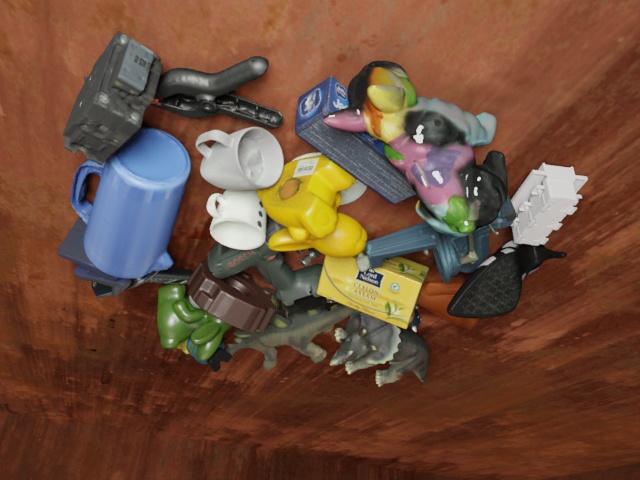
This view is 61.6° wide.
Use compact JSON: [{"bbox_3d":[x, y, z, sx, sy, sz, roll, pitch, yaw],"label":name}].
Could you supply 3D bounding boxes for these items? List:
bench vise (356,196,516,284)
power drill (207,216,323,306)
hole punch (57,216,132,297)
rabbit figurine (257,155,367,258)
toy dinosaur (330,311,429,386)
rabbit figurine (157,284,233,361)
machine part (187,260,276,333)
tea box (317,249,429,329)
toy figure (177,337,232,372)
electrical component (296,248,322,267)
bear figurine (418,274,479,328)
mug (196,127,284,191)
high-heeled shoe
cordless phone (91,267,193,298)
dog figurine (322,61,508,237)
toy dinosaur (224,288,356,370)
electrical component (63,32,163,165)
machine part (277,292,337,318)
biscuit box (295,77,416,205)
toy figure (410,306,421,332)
[{"bbox_3d":[0.168,-0.005,0.816,0.241,0.129,0.223,-15,156,7],"label":"bench vise"},{"bbox_3d":[-0.067,0.035,0.958,0.232,0.086,0.207,-21,145,23],"label":"power drill"},{"bbox_3d":[-0.366,0.011,0.918,0.116,0.142,0.092,11,146,12],"label":"hole punch"},{"bbox_3d":[-0.006,-0.025,0.775,0.162,0.122,0.173,-14,143,35],"label":"rabbit figurine"},{"bbox_3d":[0.177,0.259,1.265,0.404,0.131,0.192,20,146,-34],"label":"toy dinosaur"},{"bbox_3d":[-0.253,0.164,1.140,0.170,0.159,0.121,-8,137,1],"label":"rabbit figurine"},{"bbox_3d":[-0.165,0.102,1.013,0.179,0.180,0.056,27,100,-31],"label":"machine part"},{"bbox_3d":[0.090,0.070,0.924,0.170,0.068,0.098,19,119,16],"label":"tea box"},{"bbox_3d":[-0.279,0.222,1.230,0.180,0.082,0.089,31,133,38],"label":"toy figure"},{"bbox_3d":[-0.002,-0.003,0.875,0.021,0.094,0.063,31,156,31],"label":"electrical component"},{"bbox_3d":[0.207,0.087,0.998,0.196,0.132,0.120,17,142,18],"label":"bear figurine"},{"bbox_3d":[-0.123,-0.108,0.733,0.107,0.081,0.109,-8,157,44],"label":"mug"},{"bbox_3d":[0.269,0.053,0.848,0.249,0.086,0.145,-20,-173,-20],"label":"high-heeled shoe"},{"bbox_3d":[-0.337,0.070,1.064,0.147,0.088,0.184,-17,161,30],"label":"cordless phone"},{"bbox_3d":[0.111,-0.106,0.626,0.219,0.191,0.108,10,158,-39],"label":"dog figurine"},{"bbox_3d":[-0.057,0.187,1.184,0.472,0.105,0.198,-24,135,25],"label":"toy dinosaur"},{"bbox_3d":[-0.237,-0.167,0.621,0.058,0.115,0.134,25,143,-36],"label":"electrical component"},{"bbox_3d":[-0.017,0.107,1.055,0.139,0.084,0.039,-20,152,15],"label":"machine part"},{"bbox_3d":[0.058,-0.124,0.704,0.063,0.059,0.202,-23,140,39],"label":"biscuit box"},{"bbox_3d":[0.169,0.144,1.121,0.058,0.064,0.154,27,169,37],"label":"toy figure"}]
